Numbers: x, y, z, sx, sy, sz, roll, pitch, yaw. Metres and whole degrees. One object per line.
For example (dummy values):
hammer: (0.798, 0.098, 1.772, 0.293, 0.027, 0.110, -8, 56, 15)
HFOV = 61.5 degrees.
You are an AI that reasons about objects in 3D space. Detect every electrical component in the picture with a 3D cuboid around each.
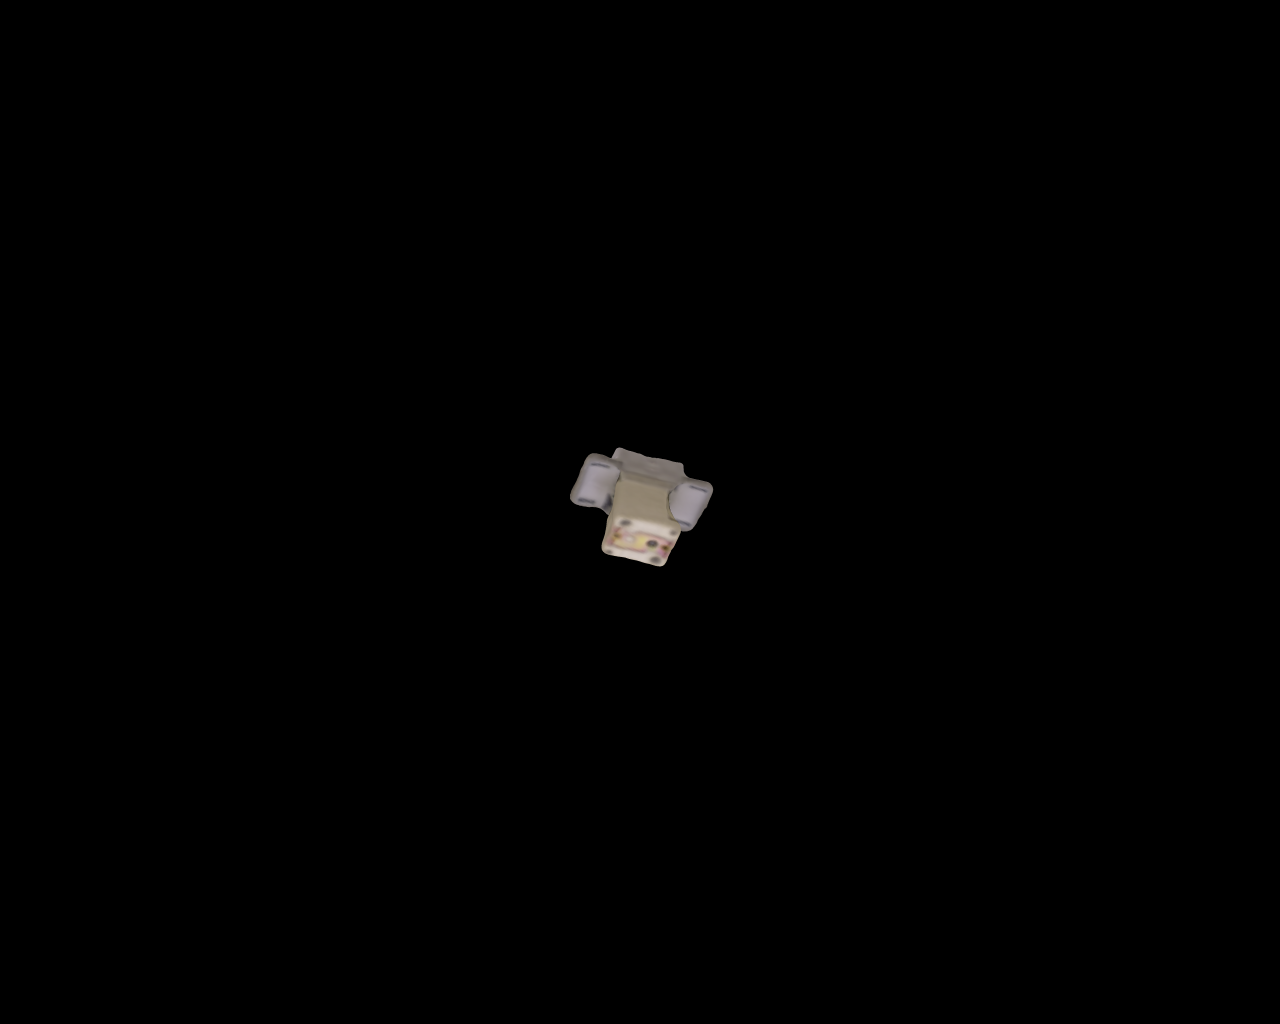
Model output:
electrical component: (0.001, -0.003, 0.650, 0.081, 0.064, 0.042, 13, -47, -12)
